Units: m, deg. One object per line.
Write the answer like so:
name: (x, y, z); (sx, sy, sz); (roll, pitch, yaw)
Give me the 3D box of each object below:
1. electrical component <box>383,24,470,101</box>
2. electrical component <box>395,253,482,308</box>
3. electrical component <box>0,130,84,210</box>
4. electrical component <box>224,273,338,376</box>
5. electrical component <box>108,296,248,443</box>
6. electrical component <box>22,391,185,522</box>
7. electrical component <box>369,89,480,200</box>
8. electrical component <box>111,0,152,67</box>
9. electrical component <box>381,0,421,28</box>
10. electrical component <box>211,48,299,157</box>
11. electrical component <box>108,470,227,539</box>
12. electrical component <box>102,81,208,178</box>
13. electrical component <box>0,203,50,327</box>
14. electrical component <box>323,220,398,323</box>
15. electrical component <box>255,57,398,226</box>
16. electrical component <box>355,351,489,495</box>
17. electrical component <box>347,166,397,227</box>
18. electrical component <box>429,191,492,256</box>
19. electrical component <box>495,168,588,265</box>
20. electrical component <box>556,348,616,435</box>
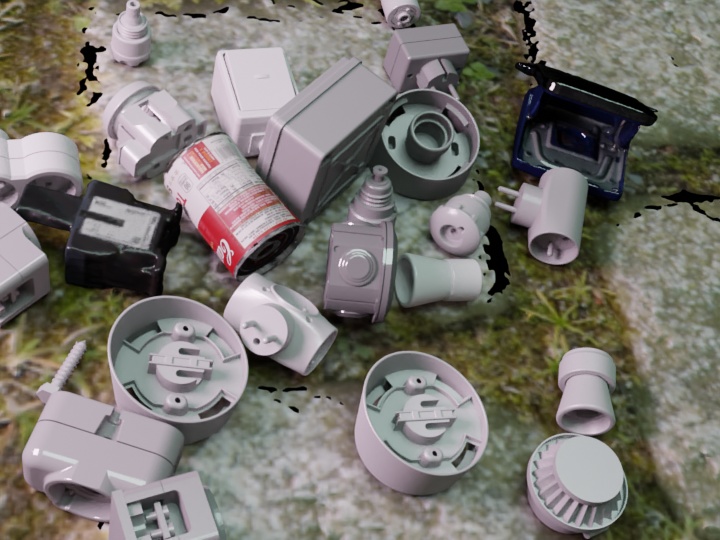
electrical component: (0.069, -0.185, 1.008); (0.066, 0.047, 0.076); (-11, 59, -22)
electrical component: (0.066, 0.008, 0.875); (0.065, 0.044, 0.044); (0, 56, -21)
electrical component: (-0.291, -0.086, 0.840); (0.138, 0.052, 0.073); (-6, 57, -18)
electrical component: (-0.065, 0.042, 0.799); (0.077, 0.044, 0.079); (34, 12, 10)
electrical component: (-0.129, 0.072, 0.764); (0.099, 0.064, 0.099); (7, 54, -10)
electrical component: (-0.173, 0.129, 0.718); (0.095, 0.053, 0.059); (18, 53, -2)
electrical component: (0.056, -0.110, 0.956); (0.099, 0.064, 0.099); (5, 68, -12)
electrical component: (-0.201, -0.211, 0.946); (0.035, 0.061, 0.035); (7, 54, -10)
electrical component: (0.037, -0.273, 1.067); (0.044, 0.044, 0.065); (-5, 62, -18)
electrical component: (-0.087, -0.142, 0.928); (0.062, 0.061, 0.096); (-7, 58, -19)
electrical component: (-0.103, 0.211, 0.656); (0.062, 0.089, 0.150); (-12, 60, -22)
electrical component: (-0.175, -0.119, 0.891); (0.057, 0.058, 0.078); (44, 57, 13)
electrical component: (-0.275, -0.012, 0.793); (0.089, 0.050, 0.056); (39, 56, 14)
electrical component: (0.000, 0.000, 0.840); (0.051, 0.080, 0.080); (6, 54, -4)
electrical component: (-0.031, -0.103, 0.886); (0.056, 0.108, 0.108); (38, 55, 10)
electrical component: (0.044, 0.111, 0.781); (0.099, 0.064, 0.099); (7, 54, -10)
electrical component: (0.011, -0.050, 0.883); (0.040, 0.078, 0.040); (6, 40, -5)
electrical component: (0.092, -0.045, 0.918); (0.048, 0.048, 0.062); (34, 47, 10)
electrical component: (0.157, -0.053, 0.940); (0.079, 0.043, 0.077); (18, 53, -1)
electrical component: (0.177, 0.095, 0.840); (0.045, 0.045, 0.055); (15, 53, -4)
